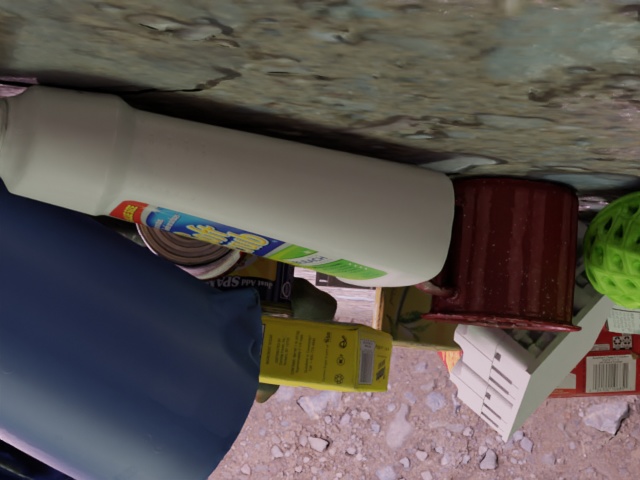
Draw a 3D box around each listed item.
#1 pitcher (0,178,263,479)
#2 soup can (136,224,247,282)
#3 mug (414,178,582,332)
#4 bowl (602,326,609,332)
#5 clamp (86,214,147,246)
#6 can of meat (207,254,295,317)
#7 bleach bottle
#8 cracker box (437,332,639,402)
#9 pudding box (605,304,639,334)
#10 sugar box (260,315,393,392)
[{"bbox_3d":[-0.163,0.043,0.551,0.242,0.149,0.145,35,159,-31],"label":"pitcher"},{"bbox_3d":[-0.076,-0.012,0.659,0.068,0.068,0.102,6,173,-2],"label":"soup can"},{"bbox_3d":[0.099,0.008,0.623,0.117,0.081,0.093,9,173,-30],"label":"mug"},{"bbox_3d":[0.263,0.046,0.886,0.162,0.055,0.162,0,172,0],"label":"bowl"},{"bbox_3d":[-0.170,-0.015,0.811,0.209,0.036,0.165,0,-172,-17],"label":"clamp"},{"bbox_3d":[-0.065,0.007,0.740,0.102,0.084,0.057,5,174,2],"label":"can of meat"},{"bbox_3d":[-0.058,-0.028,0.531,0.250,0.068,0.103,12,172,-31],"label":"bleach bottle"},{"bbox_3d":[0.202,0.091,1.040,0.164,0.072,0.213,-3,-170,-1],"label":"cracker box"},{"bbox_3d":[0.258,0.033,0.766,0.114,0.039,0.090,1,144,22],"label":"pudding box"},{"bbox_3d":[-0.047,0.072,0.715,0.176,0.048,0.093,2,172,17],"label":"sugar box"}]
